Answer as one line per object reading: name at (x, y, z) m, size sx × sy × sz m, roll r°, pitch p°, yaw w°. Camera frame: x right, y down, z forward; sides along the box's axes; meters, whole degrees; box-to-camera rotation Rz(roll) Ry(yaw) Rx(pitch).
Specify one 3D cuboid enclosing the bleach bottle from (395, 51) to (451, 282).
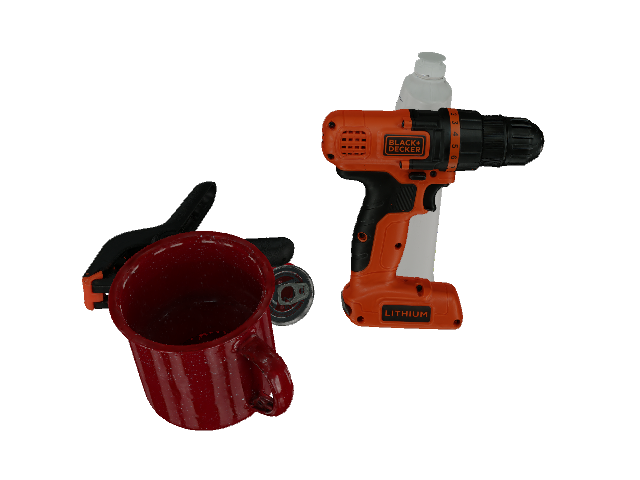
bleach bottle at (0.099, -0.069, 1.113) m, size 0.068 × 0.251 × 0.102 m, roll 3°, pitch 29°, yaw -6°

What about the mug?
mug at (-0.059, 0.060, 0.610) m, size 0.117 × 0.081 × 0.093 m, roll 29°, pitch 53°, yaw 31°

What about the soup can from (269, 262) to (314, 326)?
soup can at (-0.059, 0.050, 1.190) m, size 0.068 × 0.068 × 0.102 m, roll 0°, pitch 11°, yaw -27°

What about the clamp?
clamp at (-0.121, 0.004, 0.867) m, size 0.171 × 0.039 × 0.120 m, roll -17°, pitch 36°, yaw -28°

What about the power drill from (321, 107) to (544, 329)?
power drill at (0.090, -0.020, 0.903) m, size 0.184 × 0.188 × 0.057 m, roll 2°, pitch 17°, yaw -1°
